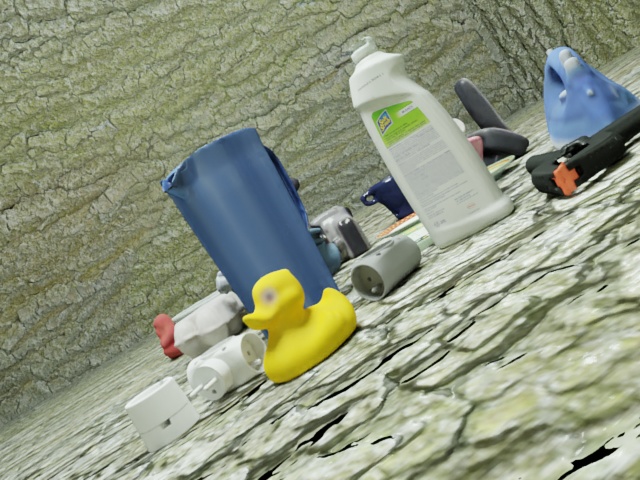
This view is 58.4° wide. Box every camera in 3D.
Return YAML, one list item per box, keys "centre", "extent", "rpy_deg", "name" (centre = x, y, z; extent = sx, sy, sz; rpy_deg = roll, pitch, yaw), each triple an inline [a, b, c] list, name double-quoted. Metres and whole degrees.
- centre: [0.010, 0.004, 1.094]
  extent: [0.137, 0.101, 0.143]
  rpy_deg: [-31, 3, -5]
  name: "camera"

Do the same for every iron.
- centre: [0.343, -0.198, 0.755]
  extent: [0.118, 0.141, 0.259]
  rpy_deg: [-29, 3, 21]
  name: "iron"

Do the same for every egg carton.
- centre: [-0.178, 0.141, 0.981]
  extent: [0.107, 0.069, 0.150]
  rpy_deg: [-30, 3, 21]
  name: "egg carton"

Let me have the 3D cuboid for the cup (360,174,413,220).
- centre: [0.153, -0.085, 1.210]
  extent: [0.118, 0.095, 0.091]
  rpy_deg: [-31, 3, 0]
  name: "cup"

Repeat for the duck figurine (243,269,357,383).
- centre: [-0.022, 0.066, 0.518]
  extent: [0.105, 0.086, 0.077]
  rpy_deg: [-33, 4, -35]
  name: "duck figurine"

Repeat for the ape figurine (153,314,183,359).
- centre: [-0.299, 0.190, 1.146]
  extent: [0.076, 0.092, 0.078]
  rpy_deg: [-30, 3, 20]
  name: "ape figurine"

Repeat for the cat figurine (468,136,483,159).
- centre: [0.196, -0.100, 0.816]
  extent: [0.067, 0.118, 0.127]
  rpy_deg: [-31, 3, -8]
  name: "cat figurine"

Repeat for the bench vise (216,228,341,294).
- centre: [-0.088, 0.001, 0.955]
  extent: [0.208, 0.220, 0.121]
  rpy_deg: [-33, 4, -39]
  name: "bench vise"

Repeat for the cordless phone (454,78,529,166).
- centre: [0.313, -0.228, 1.129]
  extent: [0.094, 0.185, 0.147]
  rpy_deg: [-31, 3, -11]
  name: "cordless phone"

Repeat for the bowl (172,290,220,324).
- centre: [-0.203, 0.143, 1.137]
  extent: [0.167, 0.075, 0.167]
  rpy_deg: [-31, 3, 2]
  name: "bowl"

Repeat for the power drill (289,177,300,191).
- centre: [-0.099, -0.006, 1.307]
  extent: [0.230, 0.208, 0.075]
  rpy_deg: [-32, 3, -18]
  name: "power drill"

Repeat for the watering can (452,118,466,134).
- centre: [0.227, -0.181, 1.114]
  extent: [0.172, 0.194, 0.101]
  rpy_deg: [-27, 5, 46]
  name: "watering can"
